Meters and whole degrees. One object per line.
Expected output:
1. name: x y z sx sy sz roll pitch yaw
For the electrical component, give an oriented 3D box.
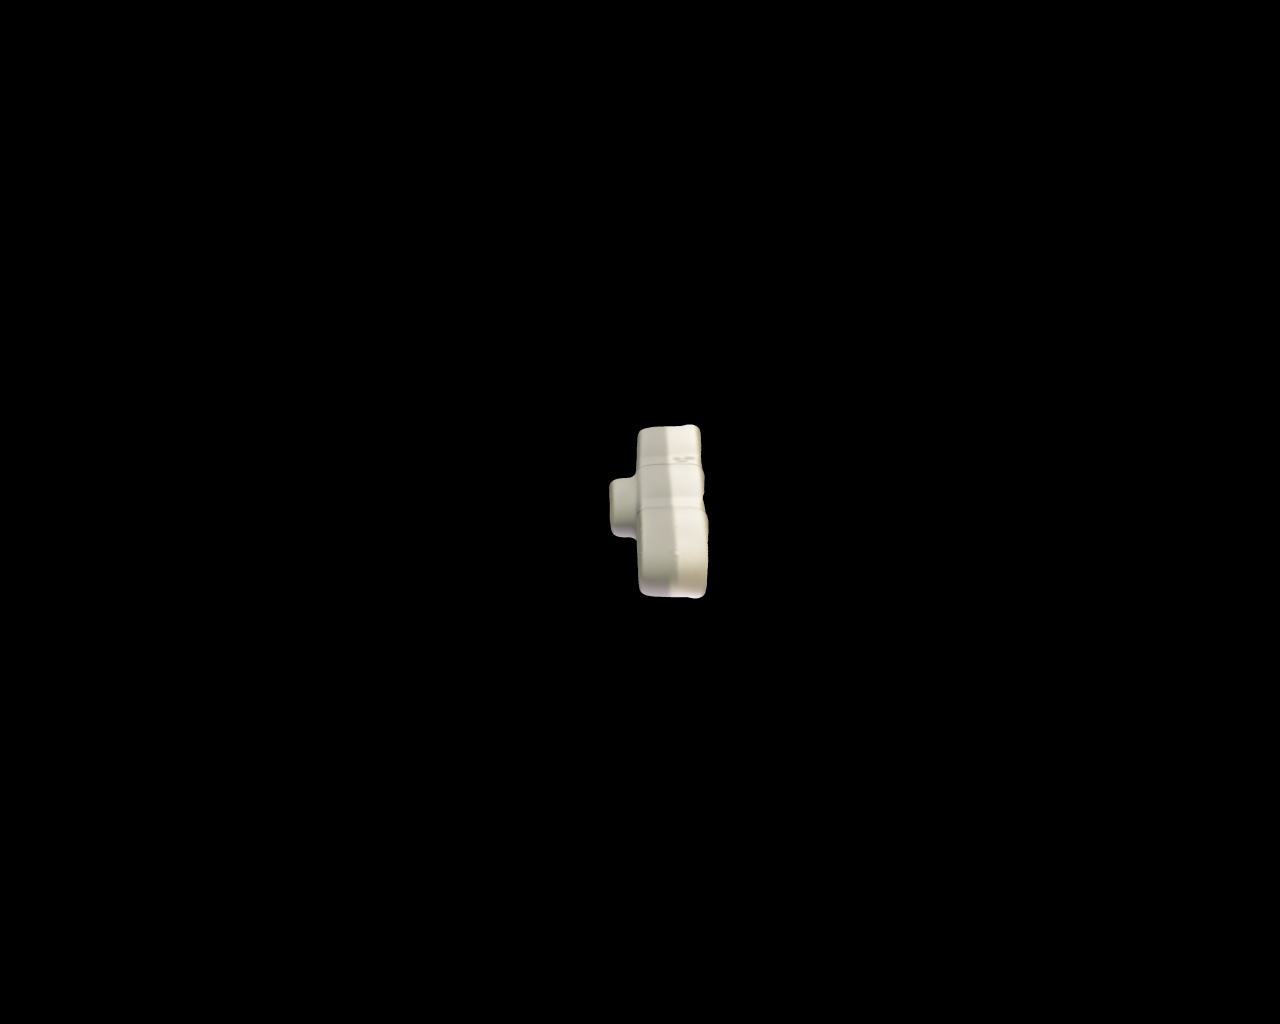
1. electrical component: 0.001 -0.003 0.650 0.074 0.052 0.138 0 37 0
